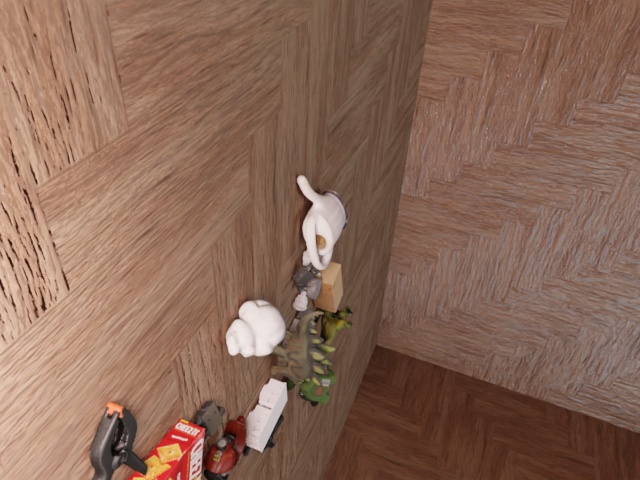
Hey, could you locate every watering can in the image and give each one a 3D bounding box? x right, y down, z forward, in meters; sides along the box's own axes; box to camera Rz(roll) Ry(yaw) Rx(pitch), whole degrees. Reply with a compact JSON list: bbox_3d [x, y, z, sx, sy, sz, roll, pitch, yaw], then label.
[{"bbox_3d":[0.005,-0.078,1.559,0.229,0.104,0.340,-59,146,-51],"label":"watering can"}]

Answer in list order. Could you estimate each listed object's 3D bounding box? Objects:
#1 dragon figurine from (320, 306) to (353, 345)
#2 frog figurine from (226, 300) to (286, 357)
[{"bbox_3d":[0.023,0.343,2.063,0.240,0.122,0.416,-57,-173,16],"label":"dragon figurine"},{"bbox_3d":[-0.160,0.213,1.240,0.159,0.122,0.139,14,59,-66],"label":"frog figurine"}]
